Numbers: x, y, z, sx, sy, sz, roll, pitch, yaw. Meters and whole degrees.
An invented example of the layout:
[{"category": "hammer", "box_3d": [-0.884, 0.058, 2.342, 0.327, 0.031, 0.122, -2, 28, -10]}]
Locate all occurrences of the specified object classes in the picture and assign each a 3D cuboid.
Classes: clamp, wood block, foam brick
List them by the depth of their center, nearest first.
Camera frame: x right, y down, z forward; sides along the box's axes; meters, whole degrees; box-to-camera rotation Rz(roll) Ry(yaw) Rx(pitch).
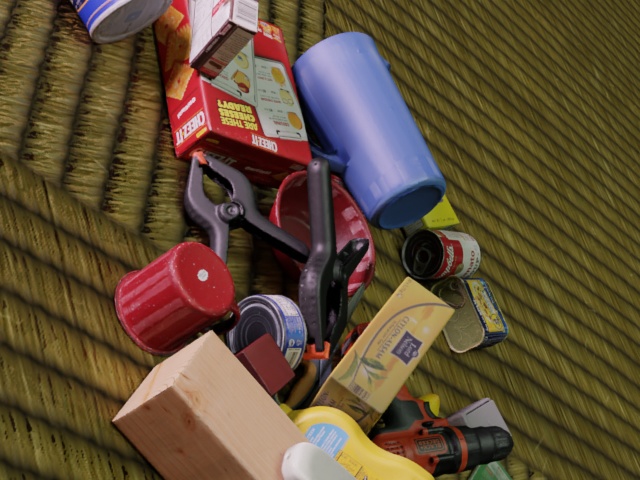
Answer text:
[{"category": "wood block", "box_3d": [-0.077, 0.200, 0.977, 0.206, 0.090, 0.090, 50, 34, -10]}, {"category": "foam brick", "box_3d": [-0.074, 0.136, 1.045, 0.053, 0.078, 0.051, 57, 31, 0]}, {"category": "clamp", "box_3d": [0.013, 0.039, 1.154, 0.164, 0.036, 0.210, 52, 39, -54]}, {"category": "clamp", "box_3d": [-0.087, -0.023, 1.162, 0.120, 0.039, 0.171, -13, 71, -25]}]

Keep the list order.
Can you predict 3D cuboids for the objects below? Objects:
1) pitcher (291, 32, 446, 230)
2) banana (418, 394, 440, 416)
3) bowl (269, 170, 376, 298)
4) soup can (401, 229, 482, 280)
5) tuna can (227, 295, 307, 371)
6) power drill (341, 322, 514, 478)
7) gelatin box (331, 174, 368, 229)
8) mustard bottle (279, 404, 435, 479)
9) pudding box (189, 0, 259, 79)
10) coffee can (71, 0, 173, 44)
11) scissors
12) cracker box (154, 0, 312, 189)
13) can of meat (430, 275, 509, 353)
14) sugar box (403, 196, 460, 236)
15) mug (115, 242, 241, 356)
[{"category": "pitcher", "box_3d": [0.052, -0.134, 1.364, 0.243, 0.149, 0.144, 63, 14, 25]}, {"category": "banana", "box_3d": [0.114, 0.250, 1.234, 0.069, 0.037, 0.197, 45, 34, -35]}, {"category": "bowl", "box_3d": [-0.008, 0.002, 1.256, 0.161, 0.055, 0.162, 27, 49, -35]}, {"category": "soup can", "box_3d": [0.168, 0.021, 1.463, 0.102, 0.069, 0.068, 4, 60, -51]}, {"category": "tuna can", "box_3d": [-0.056, 0.099, 1.093, 0.033, 0.086, 0.086, 6, 58, -48]}, {"category": "power drill", "box_3d": [0.115, 0.179, 1.213, 0.184, 0.057, 0.188, -2, 52, -27]}, {"category": "gelatin box", "box_3d": [0.024, -0.038, 1.362, 0.073, 0.030, 0.089, 17, 49, -47]}, {"category": "mustard bottle", "box_3d": [0.011, 0.222, 1.055, 0.192, 0.096, 0.058, 34, 8, 13]}, {"category": "pudding box", "box_3d": [-0.106, -0.250, 1.191, 0.039, 0.090, 0.113, 24, 48, -27]}, {"category": "coffee can", "box_3d": [-0.240, -0.303, 1.176, 0.140, 0.103, 0.102, 59, 33, 4]}, {"category": "scissors", "box_3d": [0.016, 0.137, 1.177, 0.201, 0.016, 0.096, -39, 104, -42]}, {"category": "cracker box", "box_3d": [-0.106, -0.180, 1.276, 0.163, 0.072, 0.214, 15, 52, -43]}, {"category": "can of meat", "box_3d": [0.205, 0.100, 1.457, 0.083, 0.058, 0.102, 2, 62, -54]}, {"category": "sugar box", "box_3d": [0.125, -0.089, 1.521, 0.093, 0.048, 0.176, -9, 71, -55]}, {"category": "mug", "box_3d": [-0.128, 0.060, 1.035, 0.117, 0.082, 0.093, 34, 39, -31]}]
